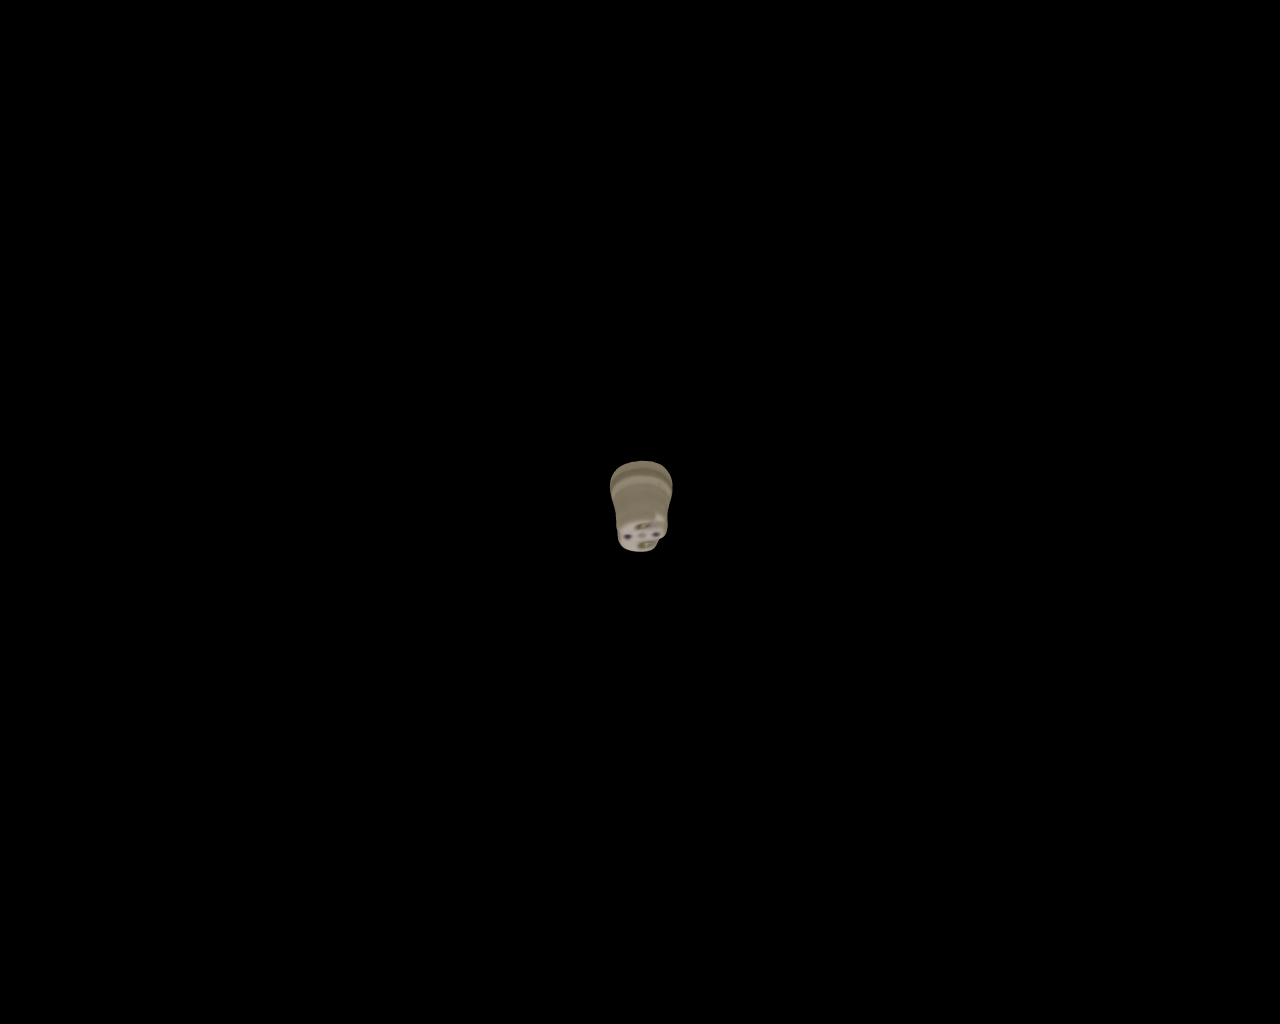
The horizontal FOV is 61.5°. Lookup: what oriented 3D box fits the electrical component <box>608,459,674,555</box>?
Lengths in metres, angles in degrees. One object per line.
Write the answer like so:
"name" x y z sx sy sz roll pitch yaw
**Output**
"electrical component" 0.001 -0.003 0.650 0.040 0.046 0.040 0 -40 0
